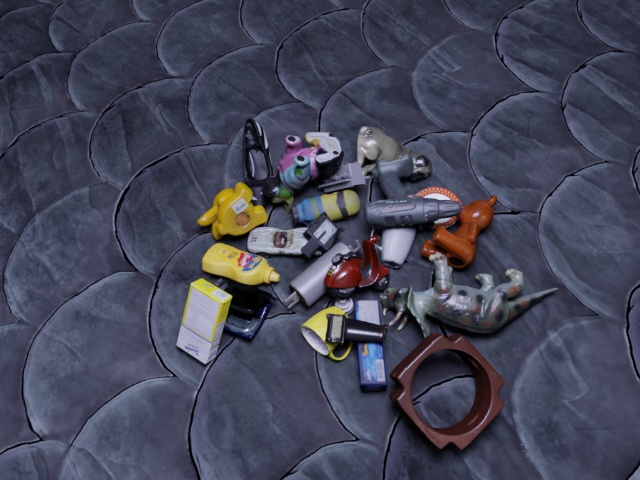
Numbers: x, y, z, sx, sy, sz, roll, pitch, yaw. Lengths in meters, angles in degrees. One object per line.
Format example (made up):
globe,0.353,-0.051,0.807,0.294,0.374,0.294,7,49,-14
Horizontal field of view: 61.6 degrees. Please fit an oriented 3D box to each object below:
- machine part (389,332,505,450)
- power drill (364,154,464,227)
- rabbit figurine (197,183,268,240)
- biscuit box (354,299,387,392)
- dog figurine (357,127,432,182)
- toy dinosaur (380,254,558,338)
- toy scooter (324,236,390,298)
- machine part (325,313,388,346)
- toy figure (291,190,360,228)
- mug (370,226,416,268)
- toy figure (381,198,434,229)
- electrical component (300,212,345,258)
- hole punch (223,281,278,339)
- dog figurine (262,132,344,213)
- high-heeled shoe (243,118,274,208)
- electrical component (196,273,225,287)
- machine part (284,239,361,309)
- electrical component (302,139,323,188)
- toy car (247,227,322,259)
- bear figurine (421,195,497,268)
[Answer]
machine part,0.261,0.312,1.121,0.201,0.087,0.201,-41,88,-11
power drill,0.218,-0.116,1.333,0.232,0.085,0.207,-11,53,5
rabbit figurine,-0.235,-0.073,1.410,0.162,0.121,0.173,-45,36,1
biscuit box,0.114,0.239,1.223,0.059,0.062,0.203,-3,61,2
dog figurine,0.201,-0.233,1.428,0.191,0.172,0.121,4,72,16
toy dinosaur,0.343,0.150,1.229,0.405,0.131,0.192,10,75,6
toy scooter,0.091,0.059,1.263,0.184,0.135,0.075,-7,17,-31
machine part,0.081,0.199,1.185,0.139,0.039,0.084,3,54,0
toy figure,0.016,-0.079,1.397,0.180,0.089,0.082,-10,100,-6
mug,0.178,0.010,1.335,0.110,0.080,0.107,16,68,-5
toy figure,0.222,-0.069,1.373,0.155,0.057,0.064,20,65,36
electrical component,-0.003,-0.004,1.325,0.075,0.048,0.119,40,74,-7
hole punch,-0.184,0.166,1.287,0.142,0.092,0.116,15,25,19
dog figurine,-0.050,-0.169,1.398,0.191,0.219,0.108,-12,60,-27
high-heeled shoe,-0.173,-0.205,1.455,0.086,0.145,0.249,-8,58,2
electrical component,-0.288,0.118,1.352,0.094,0.021,0.063,-41,65,-16
machine part,0.009,0.084,1.313,0.243,0.079,0.079,-40,65,-17
electrical component,-0.035,-0.222,1.503,0.134,0.058,0.115,31,66,21
toy car,-0.086,0.006,1.377,0.202,0.056,0.073,1,61,6
bear figurine,0.348,-0.034,1.317,0.132,0.120,0.196,26,66,0
